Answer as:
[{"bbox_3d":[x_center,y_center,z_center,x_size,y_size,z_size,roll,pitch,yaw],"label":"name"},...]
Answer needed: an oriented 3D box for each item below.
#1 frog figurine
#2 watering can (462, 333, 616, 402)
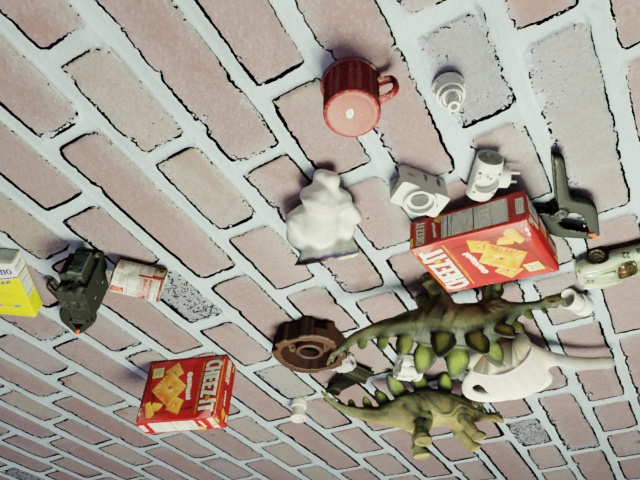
[{"bbox_3d":[0.003,-0.046,0.909,0.137,0.124,0.158,-6,98,19],"label":"frog figurine"},{"bbox_3d":[0.484,0.289,1.199,0.345,0.106,0.220,-26,127,20],"label":"watering can"}]
